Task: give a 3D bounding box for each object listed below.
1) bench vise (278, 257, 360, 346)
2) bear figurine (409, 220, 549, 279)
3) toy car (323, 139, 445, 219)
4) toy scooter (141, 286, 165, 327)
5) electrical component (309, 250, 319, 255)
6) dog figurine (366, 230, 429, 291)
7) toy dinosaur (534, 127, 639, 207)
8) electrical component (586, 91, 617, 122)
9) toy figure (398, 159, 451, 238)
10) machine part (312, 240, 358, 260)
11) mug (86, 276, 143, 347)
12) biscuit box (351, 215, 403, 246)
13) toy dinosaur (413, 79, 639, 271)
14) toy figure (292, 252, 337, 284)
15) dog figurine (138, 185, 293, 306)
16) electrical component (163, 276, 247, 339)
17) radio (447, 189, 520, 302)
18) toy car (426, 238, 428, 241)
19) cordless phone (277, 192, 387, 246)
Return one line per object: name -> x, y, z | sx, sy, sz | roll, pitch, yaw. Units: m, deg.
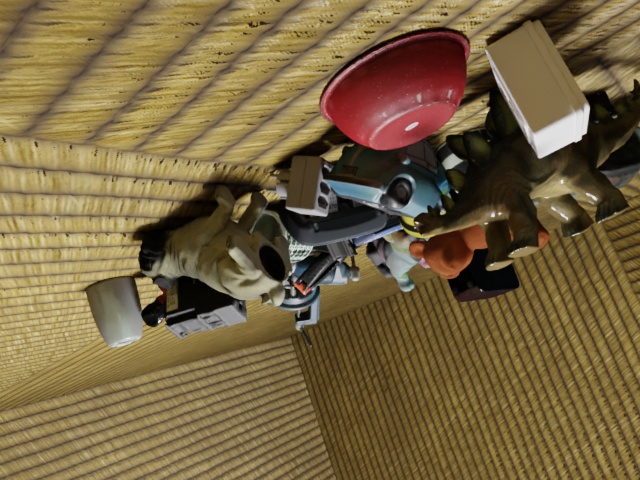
bench vise -> -0.023, 0.112, 1.197 | 0.224, 0.129, 0.240 | -9, 130, -12
bear figurine -> 0.247, 0.000, 0.874 | 0.196, 0.120, 0.132 | -44, -163, 22
toy car -> 0.092, -0.084, 0.649 | 0.161, 0.103, 0.109 | 13, -176, -42
toy scooter -> -0.220, 0.070, 0.921 | 0.184, 0.075, 0.135 | -41, -179, 28
electrical component -> -0.017, 0.001, 1.008 | 0.102, 0.045, 0.078 | -11, 171, -33
dog figurine -> 0.157, -0.008, 1.110 | 0.108, 0.192, 0.219 | -40, 141, -11
toy dinosaur -> 0.430, -0.119, 0.895 | 0.405, 0.131, 0.192 | -13, 174, -14
electrical component -> 0.389, -0.178, 0.839 | 0.075, 0.048, 0.119 | -15, 165, -18
toy figure -> 0.149, -0.069, 0.795 | 0.089, 0.082, 0.180 | -6, 154, 20
machine part -> -0.002, -0.003, 0.901 | 0.139, 0.084, 0.039 | 4, -135, 44
mug -> -0.341, 0.127, 0.920 | 0.081, 0.107, 0.109 | -19, 165, 5
biscuit box -> 0.131, -0.050, 0.913 | 0.203, 0.063, 0.059 | -20, 170, -36
toy dinosaur -> 0.285, -0.100, 0.665 | 0.471, 0.198, 0.105 | -20, 170, -28
toy figure -> -0.045, 0.050, 1.061 | 0.154, 0.064, 0.058 | 14, 164, -10
dog figurine -> -0.145, 0.039, 0.708 | 0.190, 0.172, 0.121 | -33, 152, 25
electrical component -> -0.155, 0.068, 0.772 | 0.134, 0.115, 0.058 | -16, 146, 9
radio -> 0.299, 0.006, 1.080 | 0.131, 0.229, 0.073 | -6, 160, -36
toy car -> 0.271, -0.068, 0.994 | 0.202, 0.056, 0.073 | -47, 180, -10
cordless phone -> -0.002, -0.044, 0.793 | 0.146, 0.088, 0.184 | -14, -175, -23
